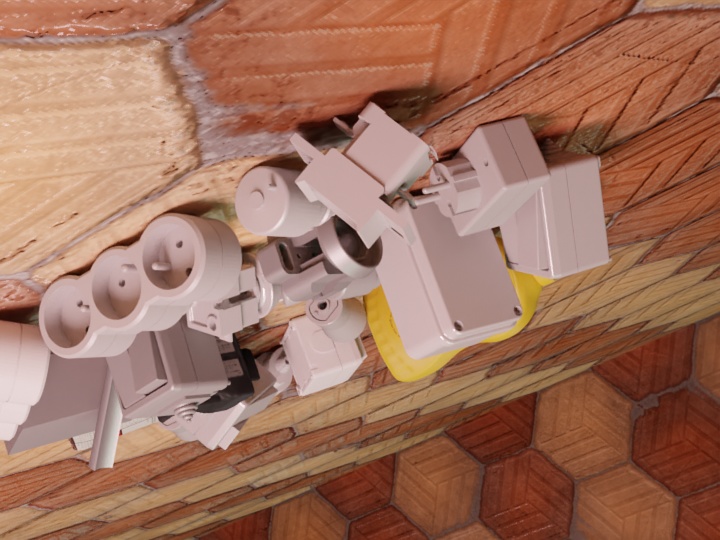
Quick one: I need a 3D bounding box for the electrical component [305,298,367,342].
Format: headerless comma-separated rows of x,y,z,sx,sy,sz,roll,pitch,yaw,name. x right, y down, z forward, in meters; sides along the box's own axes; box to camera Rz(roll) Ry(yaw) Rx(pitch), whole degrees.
-0.024,0.038,0.960,0.044,0.044,0.065,-24,161,10,electrical component

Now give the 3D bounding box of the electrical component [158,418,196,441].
-0.195,0.160,1.166,0.044,0.044,0.065,-23,161,5,electrical component

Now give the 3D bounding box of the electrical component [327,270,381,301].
0.000,0.000,0.851,0.078,0.040,0.040,-10,162,-39,electrical component

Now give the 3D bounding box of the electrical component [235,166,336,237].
-0.040,-0.040,0.643,0.040,0.040,0.078,-30,164,30,electrical component

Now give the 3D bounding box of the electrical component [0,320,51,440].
-0.260,0.074,0.724,0.074,0.052,0.138,11,152,-24,electrical component

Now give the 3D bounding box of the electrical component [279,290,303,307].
-0.032,-0.001,0.798,0.078,0.040,0.040,-19,166,-11,electrical component

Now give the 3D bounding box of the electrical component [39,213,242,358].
-0.129,0.012,0.680,0.138,0.052,0.074,-28,165,25,electrical component

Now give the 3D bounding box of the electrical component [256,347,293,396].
-0.094,0.108,1.112,0.043,0.043,0.081,-11,162,-37,electrical component

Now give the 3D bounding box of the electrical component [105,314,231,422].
-0.141,0.063,0.763,0.062,0.096,0.061,-31,159,35,electrical component

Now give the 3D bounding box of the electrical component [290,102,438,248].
0.005,-0.054,0.592,0.063,0.081,0.042,-50,167,-2,electrical component

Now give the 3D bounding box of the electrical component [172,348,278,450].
-0.124,0.120,0.988,0.061,0.061,0.096,-52,174,19,electrical component

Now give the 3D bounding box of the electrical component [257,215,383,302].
-0.022,-0.014,0.732,0.057,0.058,0.078,-27,165,33,electrical component

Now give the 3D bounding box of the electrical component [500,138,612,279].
0.135,-0.046,0.782,0.061,0.096,0.062,-16,-166,-24,electrical component

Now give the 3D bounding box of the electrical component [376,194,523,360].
0.062,0.001,0.798,0.078,0.113,0.057,-11,166,-36,electrical component

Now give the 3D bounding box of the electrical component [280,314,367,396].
-0.037,0.080,1.052,0.061,0.061,0.096,-17,165,-17,electrical component

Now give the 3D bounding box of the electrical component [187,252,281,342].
-0.089,0.015,0.750,0.048,0.066,0.055,13,-157,42,electrical component

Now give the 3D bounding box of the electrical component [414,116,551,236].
0.072,-0.058,0.726,0.076,0.047,0.083,-16,165,-22,electrical component
